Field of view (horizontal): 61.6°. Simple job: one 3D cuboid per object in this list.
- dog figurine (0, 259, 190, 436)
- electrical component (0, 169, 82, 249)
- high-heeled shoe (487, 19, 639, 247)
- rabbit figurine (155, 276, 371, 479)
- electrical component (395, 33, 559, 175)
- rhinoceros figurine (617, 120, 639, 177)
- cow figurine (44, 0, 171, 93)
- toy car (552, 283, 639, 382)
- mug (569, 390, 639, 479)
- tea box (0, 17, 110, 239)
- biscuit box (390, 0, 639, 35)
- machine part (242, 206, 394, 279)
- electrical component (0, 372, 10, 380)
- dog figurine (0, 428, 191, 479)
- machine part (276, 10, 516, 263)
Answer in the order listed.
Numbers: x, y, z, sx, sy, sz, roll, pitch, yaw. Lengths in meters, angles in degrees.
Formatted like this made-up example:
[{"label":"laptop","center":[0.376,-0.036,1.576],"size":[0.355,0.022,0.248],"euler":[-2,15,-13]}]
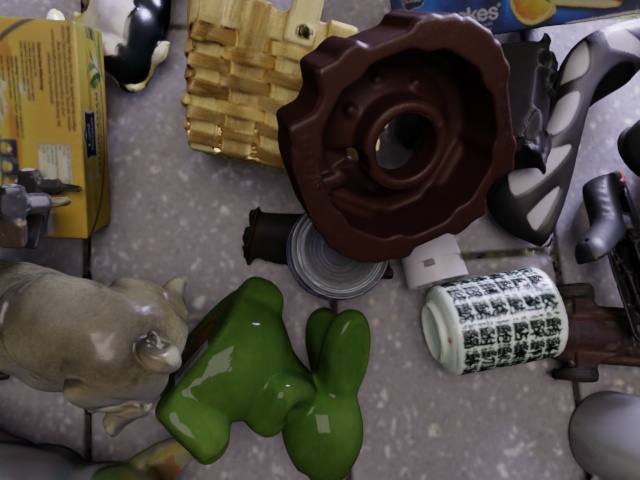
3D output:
[{"label":"dog figurine","center":[-0.202,0.046,0.368],"size":[0.190,0.172,0.121],"euler":[34,52,-31]},{"label":"electrical component","center":[-0.216,-0.025,0.376],"size":[0.078,0.102,0.045],"euler":[16,98,-18]},{"label":"high-heeled shoe","center":[0.259,-0.104,0.503],"size":[0.249,0.086,0.145],"euler":[-28,77,1]},{"label":"rabbit figurine","center":[-0.028,0.121,0.446],"size":[0.170,0.121,0.159],"euler":[42,73,-16]},{"label":"electrical component","center":[0.137,-0.115,0.482],"size":[0.134,0.058,0.115],"euler":[0,71,33]},{"label":"rhinoceros figurine","center":[0.339,-0.030,0.466],"size":[0.112,0.073,0.190],"euler":[-35,89,33]},{"label":"cow figurine","center":[-0.170,-0.225,0.498],"size":[0.098,0.068,0.167],"euler":[27,83,-6]},{"label":"toy car","center":[0.302,0.090,0.494],"size":[0.202,0.053,0.089],"euler":[5,77,-3]},{"label":"mug","center":[0.266,0.181,0.446],"size":[0.081,0.107,0.109],"euler":[38,78,4]},{"label":"tea box","center":[-0.233,-0.090,0.441],"size":[0.098,0.068,0.169],"euler":[3,103,-5]},{"label":"biscuit box","center":[0.165,-0.216,0.470],"size":[0.203,0.063,0.059],"euler":[-3,122,19]},{"label":"machine part","center":[-0.001,-0.001,0.491],"size":[0.139,0.039,0.084],"euler":[1,89,-7]},{"label":"electrical component","center":[-0.296,0.060,0.432],"size":[0.075,0.048,0.119],"euler":[-3,81,-46]},{"label":"dog figurine","center":[-0.209,0.188,0.407],"size":[0.219,0.192,0.108],"euler":[7,99,-35]},{"label":"machine part","center":[0.055,-0.071,0.387],"size":[0.179,0.056,0.179],"euler":[-8,118,-16]}]
